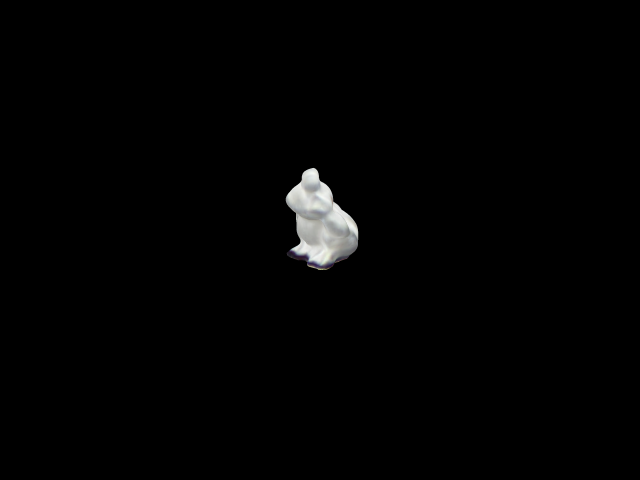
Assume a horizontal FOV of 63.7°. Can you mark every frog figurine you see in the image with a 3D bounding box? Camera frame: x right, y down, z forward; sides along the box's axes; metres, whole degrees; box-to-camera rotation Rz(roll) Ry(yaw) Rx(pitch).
[{"bbox_3d":[0.003,-0.043,0.850,0.123,0.157,0.139,-4,17,-14],"label":"frog figurine"}]
